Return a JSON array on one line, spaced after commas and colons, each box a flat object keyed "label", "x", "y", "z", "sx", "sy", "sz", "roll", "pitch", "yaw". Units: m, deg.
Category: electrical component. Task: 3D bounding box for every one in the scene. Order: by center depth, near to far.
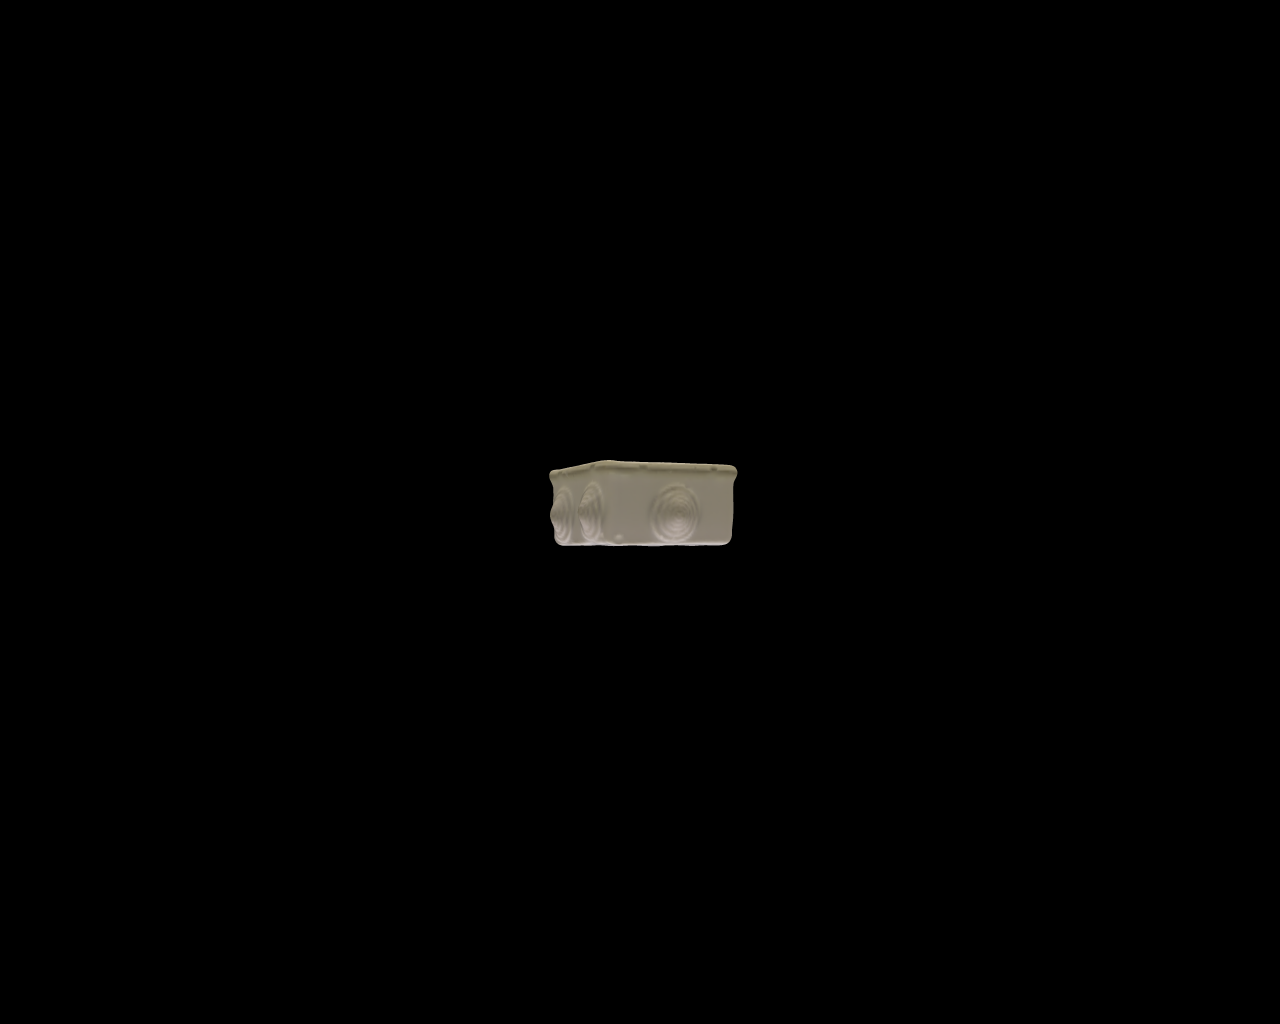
[{"label": "electrical component", "x": 0.001, "y": -0.003, "z": 0.650, "sx": 0.100, "sy": 0.048, "sz": 0.099, "roll": 1, "pitch": -2, "yaw": -28}]
